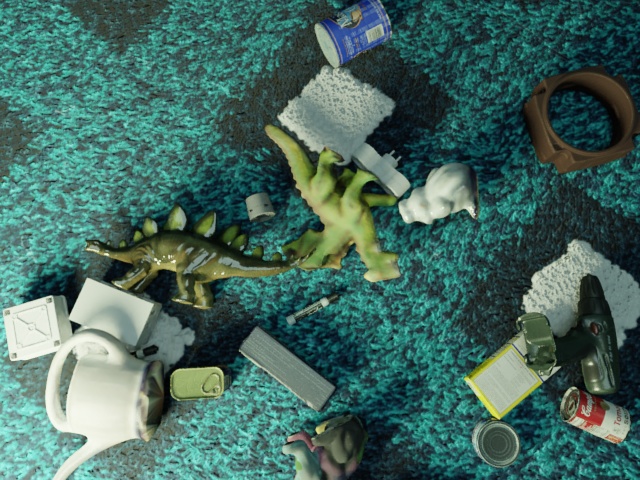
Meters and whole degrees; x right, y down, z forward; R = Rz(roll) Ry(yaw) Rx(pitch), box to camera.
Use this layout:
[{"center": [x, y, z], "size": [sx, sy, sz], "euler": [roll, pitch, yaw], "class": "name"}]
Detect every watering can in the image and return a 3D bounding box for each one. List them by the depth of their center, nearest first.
[{"center": [-0.420, 0.344, 1.001], "size": [0.224, 0.104, 0.346], "euler": [7, 95, -1], "class": "watering can"}]

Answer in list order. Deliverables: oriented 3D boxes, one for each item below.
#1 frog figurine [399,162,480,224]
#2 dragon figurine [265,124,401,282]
[{"center": [0.241, -0.096, 1.055], "size": [0.159, 0.120, 0.141], "euler": [-2, 47, 11], "class": "frog figurine"}, {"center": [0.003, -0.054, 1.068], "size": [0.413, 0.121, 0.243], "euler": [31, 90, 17], "class": "dragon figurine"}]
